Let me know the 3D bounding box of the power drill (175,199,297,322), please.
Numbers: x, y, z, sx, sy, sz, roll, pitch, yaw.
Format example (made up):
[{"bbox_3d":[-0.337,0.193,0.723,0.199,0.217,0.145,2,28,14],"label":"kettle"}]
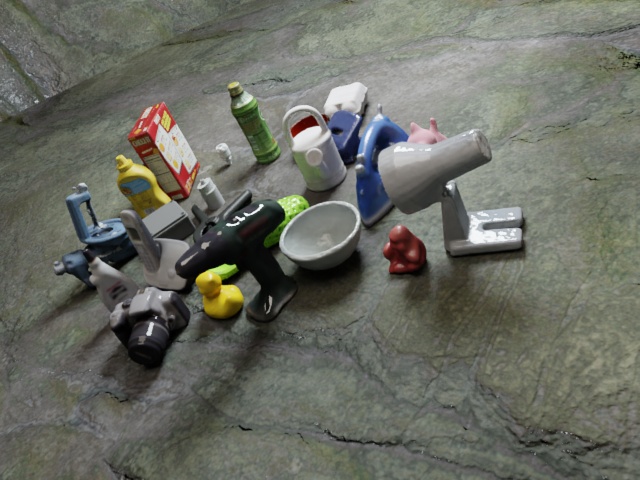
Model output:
[{"bbox_3d":[-0.131,0.045,1.029,0.075,0.209,0.230,12,51,41],"label":"power drill"}]

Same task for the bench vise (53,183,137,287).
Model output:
[{"bbox_3d":[-0.536,-0.009,1.334,0.121,0.220,0.208,5,46,36],"label":"bench vise"}]

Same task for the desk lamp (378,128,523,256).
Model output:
[{"bbox_3d":[0.222,-0.083,0.967,0.202,0.214,0.118,-7,40,24],"label":"desk lamp"}]

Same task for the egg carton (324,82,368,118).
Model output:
[{"bbox_3d":[0.070,-0.360,1.528,0.107,0.070,0.150,-8,40,24],"label":"egg carton"}]

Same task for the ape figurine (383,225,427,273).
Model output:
[{"bbox_3d":[0.146,0.012,0.999,0.076,0.092,0.077,-32,36,-8],"label":"ape figurine"}]

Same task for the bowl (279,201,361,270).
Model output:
[{"bbox_3d":[0.010,0.004,1.108,0.167,0.075,0.167,-17,37,13],"label":"bowl"}]

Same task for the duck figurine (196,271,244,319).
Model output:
[{"bbox_3d":[-0.202,0.099,1.110,0.104,0.086,0.078,19,55,45],"label":"duck figurine"}]

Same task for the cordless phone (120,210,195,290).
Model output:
[{"bbox_3d":[-0.344,0.016,1.215,0.147,0.185,0.094,2,45,34],"label":"cordless phone"}]

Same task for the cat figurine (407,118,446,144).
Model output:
[{"bbox_3d":[0.223,-0.203,1.197,0.067,0.118,0.128,4,46,35],"label":"cat figurine"}]

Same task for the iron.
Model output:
[{"bbox_3d":[0.116,-0.164,1.194,0.118,0.142,0.258,-3,42,28],"label":"iron"}]

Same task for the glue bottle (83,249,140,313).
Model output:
[{"bbox_3d":[-0.444,0.084,1.202,0.078,0.173,0.037,-42,39,-21],"label":"glue bottle"}]

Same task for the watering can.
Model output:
[{"bbox_3d":[-0.014,-0.211,1.287,0.101,0.194,0.172,-34,37,-11],"label":"watering can"}]

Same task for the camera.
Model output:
[{"bbox_3d":[-0.340,0.167,1.098,0.143,0.101,0.136,-16,37,13],"label":"camera"}]

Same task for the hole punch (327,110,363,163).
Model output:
[{"bbox_3d":[0.054,-0.250,1.382,0.101,0.091,0.108,-42,39,-20],"label":"hole punch"}]
